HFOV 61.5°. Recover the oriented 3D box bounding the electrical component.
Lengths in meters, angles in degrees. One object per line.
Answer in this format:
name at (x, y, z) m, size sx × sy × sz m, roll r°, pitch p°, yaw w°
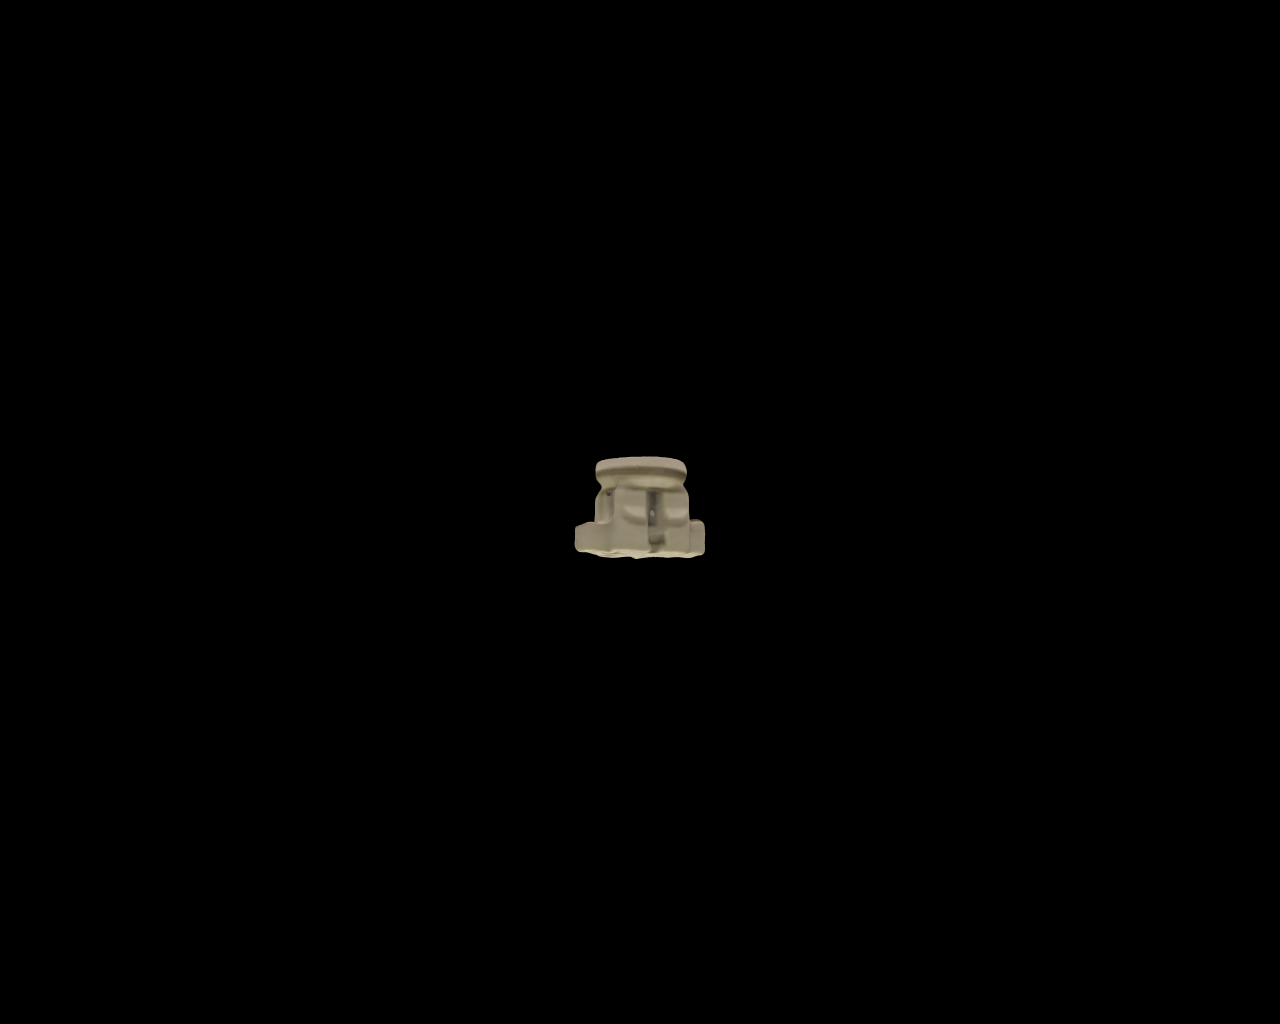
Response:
electrical component at (0.001, -0.003, 0.650) m, size 0.078 × 0.057 × 0.058 m, roll 3°, pitch -7°, yaw -22°
